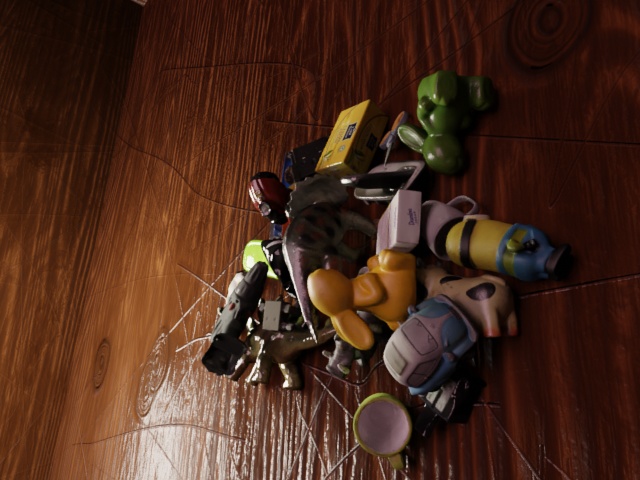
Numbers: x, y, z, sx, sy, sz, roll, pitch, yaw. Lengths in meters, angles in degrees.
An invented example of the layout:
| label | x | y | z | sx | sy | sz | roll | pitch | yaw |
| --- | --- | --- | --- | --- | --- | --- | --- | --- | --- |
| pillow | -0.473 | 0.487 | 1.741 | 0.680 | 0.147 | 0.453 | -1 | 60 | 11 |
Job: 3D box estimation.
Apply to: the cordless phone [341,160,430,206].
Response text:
| label | x | y | z | sx | sy | sz | roll | pitch | yaw |
| --- | --- | --- | --- | --- | --- | --- | --- | --- | --- |
| cordless phone | 0.096 | -0.103 | 0.993 | 0.147 | 0.184 | 0.088 | 7 | 99 | 53 |

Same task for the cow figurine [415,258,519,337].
| label | x | y | z | sx | sy | sz | roll | pitch | yaw |
| --- | --- | --- | --- | --- | --- | --- | --- | --- | --- |
| cow figurine | 0.213 | 0.090 | 0.850 | 0.195 | 0.085 | 0.127 | -10 | 74 | 54 |

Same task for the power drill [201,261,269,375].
| label | x | y | z | sx | sy | sz | roll | pitch | yaw |
| --- | --- | --- | --- | --- | --- | --- | --- | --- | --- |
| power drill | -0.183 | 0.174 | 1.160 | 0.232 | 0.086 | 0.207 | -58 | 17 | 25 |

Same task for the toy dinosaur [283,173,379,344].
| label | x | y | z | sx | sy | sz | roll | pitch | yaw |
| --- | --- | --- | --- | --- | --- | --- | --- | --- | --- |
| toy dinosaur | -0.006 | 0.003 | 1.026 | 0.131 | 0.192 | 0.405 | -56 | 3 | 35 |

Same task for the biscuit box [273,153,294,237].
| label | x | y | z | sx | sy | sz | roll | pitch | yaw |
| --- | --- | --- | --- | --- | --- | --- | --- | --- | --- |
| biscuit box | -0.071 | -0.107 | 1.309 | 0.063 | 0.059 | 0.202 | 115 | 162 | -75 |

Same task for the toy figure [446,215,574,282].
| label | x | y | z | sx | sy | sz | roll | pitch | yaw |
| --- | --- | --- | --- | --- | --- | --- | --- | --- | --- |
| toy figure | 0.271 | 0.013 | 0.792 | 0.180 | 0.089 | 0.082 | 24 | 139 | 45 |

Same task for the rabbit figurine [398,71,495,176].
| label | x | y | z | sx | sy | sz | roll | pitch | yaw |
| --- | --- | --- | --- | --- | --- | --- | --- | --- | --- |
| rabbit figurine | 0.210 | -0.200 | 0.954 | 0.159 | 0.121 | 0.170 | 8 | 97 | 58 |

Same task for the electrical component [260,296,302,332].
| label | x | y | z | sx | sy | sz | roll | pitch | yaw |
| --- | --- | --- | --- | --- | --- | --- | --- | --- | --- |
| electrical component | -0.082 | 0.152 | 1.119 | 0.102 | 0.045 | 0.078 | -12 | 72 | 41 |

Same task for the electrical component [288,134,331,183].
| label | x | y | z | sx | sy | sz | roll | pitch | yaw |
| --- | --- | --- | --- | --- | --- | --- | --- | --- | --- |
| electrical component | -0.005 | -0.165 | 1.229 | 0.115 | 0.058 | 0.134 | -23 | 52 | 10 |

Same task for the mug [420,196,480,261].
| label | x | y | z | sx | sy | sz | roll | pitch | yaw |
| --- | --- | --- | --- | --- | --- | --- | --- | --- | --- |
| mug | 0.211 | -0.033 | 0.911 | 0.109 | 0.080 | 0.107 | -52 | 31 | 8 |

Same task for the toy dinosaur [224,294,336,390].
| label | x | y | z | sx | sy | sz | roll | pitch | yaw |
| --- | --- | --- | --- | --- | --- | --- | --- | --- | --- |
| toy dinosaur | -0.090 | 0.223 | 1.183 | 0.472 | 0.105 | 0.198 | -13 | 62 | 45 |

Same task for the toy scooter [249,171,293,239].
| label | x | y | z | sx | sy | sz | roll | pitch | yaw |
| --- | --- | --- | --- | --- | --- | --- | --- | --- | --- |
| toy scooter | -0.083 | -0.061 | 1.172 | 0.075 | 0.183 | 0.135 | -25 | 55 | 26 |

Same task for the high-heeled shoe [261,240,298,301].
| label | x | y | z | sx | sy | sz | roll | pitch | yaw |
| --- | --- | --- | --- | --- | --- | --- | --- | --- | --- |
| high-heeled shoe | -0.084 | 0.057 | 1.126 | 0.249 | 0.145 | 0.086 | 30 | 101 | 37 |

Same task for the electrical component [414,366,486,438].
| label | x | y | z | sx | sy | sz | roll | pitch | yaw |
| --- | --- | --- | --- | --- | --- | --- | --- | --- | --- |
| electrical component | 0.196 | 0.251 | 0.836 | 0.075 | 0.047 | 0.119 | 31 | 102 | 54 |

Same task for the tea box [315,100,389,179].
| label | x | y | z | sx | sy | sz | roll | pitch | yaw |
| --- | --- | --- | --- | --- | --- | --- | --- | --- | --- |
| tea box | 0.068 | -0.203 | 1.139 | 0.098 | 0.068 | 0.169 | -11 | 49 | 51 |

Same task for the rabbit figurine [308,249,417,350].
| label | x | y | z | sx | sy | sz | roll | pitch | yaw |
| --- | --- | --- | --- | --- | --- | --- | --- | --- | --- |
| rabbit figurine | 0.063 | 0.093 | 0.884 | 0.122 | 0.173 | 0.162 | -176 | 90 | -76 |

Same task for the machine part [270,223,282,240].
| label | x | y | z | sx | sy | sz | roll | pitch | yaw |
| --- | --- | --- | --- | --- | --- | --- | --- | --- | --- |
| machine part | -0.101 | -0.052 | 1.365 | 0.084 | 0.039 | 0.139 | -3 | 72 | 47 |

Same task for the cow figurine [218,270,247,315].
| label | x | y | z | sx | sy | sz | roll | pitch | yaw |
| --- | --- | --- | --- | --- | --- | --- | --- | --- | --- |
| cow figurine | -0.222 | 0.160 | 1.410 | 0.167 | 0.068 | 0.098 | -61 | 32 | 10 |

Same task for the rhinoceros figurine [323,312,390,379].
| label | x | y | z | sx | sy | sz | roll | pitch | yaw |
| --- | --- | --- | --- | --- | --- | --- | --- | --- | --- |
| rhinoceros figurine | 0.080 | 0.166 | 0.972 | 0.073 | 0.112 | 0.190 | 35 | 96 | 51 |

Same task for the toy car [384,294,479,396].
| label | x | y | z | sx | sy | sz | roll | pitch | yaw |
| --- | --- | --- | --- | --- | --- | --- | --- | --- | --- |
| toy car | 0.146 | 0.160 | 0.791 | 0.109 | 0.103 | 0.161 | 56 | 131 | 36 |
